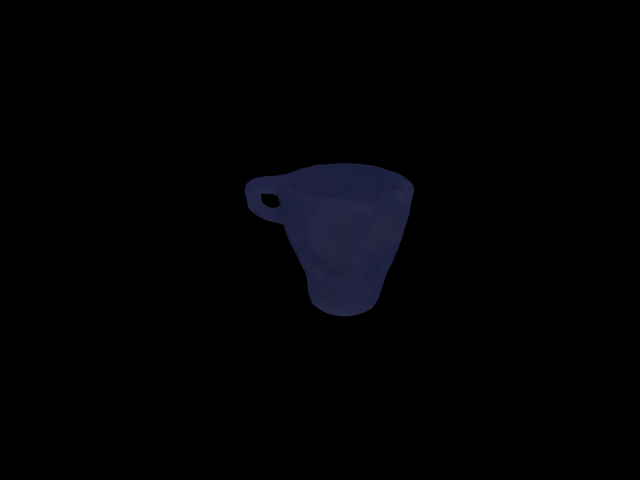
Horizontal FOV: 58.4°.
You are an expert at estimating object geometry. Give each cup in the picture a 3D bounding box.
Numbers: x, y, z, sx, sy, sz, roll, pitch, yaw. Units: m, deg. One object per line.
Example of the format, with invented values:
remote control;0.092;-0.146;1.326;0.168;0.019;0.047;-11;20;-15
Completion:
cup;0.004;0.001;0.400;0.117;0.095;0.092;6;24;14
